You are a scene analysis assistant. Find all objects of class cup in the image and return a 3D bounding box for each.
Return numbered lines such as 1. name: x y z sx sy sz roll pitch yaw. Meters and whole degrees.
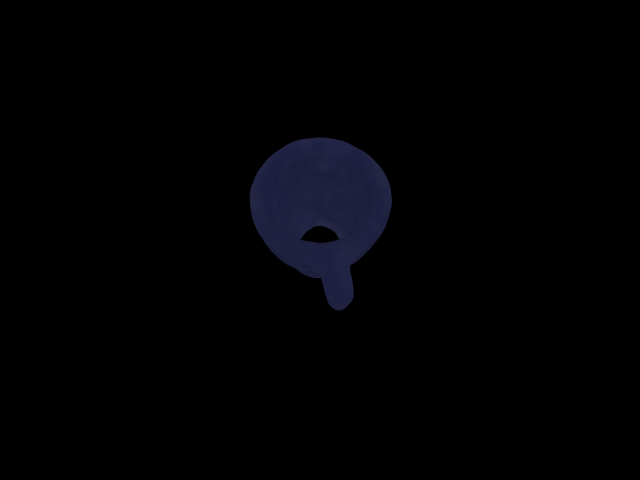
1. cup: 0.004 0.001 0.400 0.091 0.095 0.117 -11 66 -4
